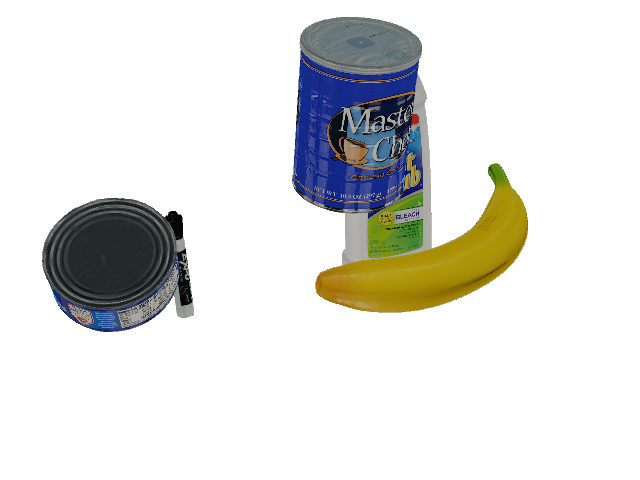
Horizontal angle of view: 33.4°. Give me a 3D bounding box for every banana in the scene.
[{"bbox_3d":[0.084,0.010,0.725,0.070,0.037,0.197,36,46,28],"label":"banana"}]

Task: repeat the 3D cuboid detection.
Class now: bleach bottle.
[{"bbox_3d":[0.067,-0.088,1.152,0.102,0.251,0.068,-10,23,-12],"label":"bleach bottle"}]

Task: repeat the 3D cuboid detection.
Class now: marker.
[{"bbox_3d":[-0.148,0.025,1.117,0.020,0.121,0.020,-3,27,1],"label":"marker"}]

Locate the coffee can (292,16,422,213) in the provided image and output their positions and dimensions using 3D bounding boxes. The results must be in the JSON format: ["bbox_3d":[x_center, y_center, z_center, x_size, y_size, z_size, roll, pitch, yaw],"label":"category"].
[{"bbox_3d":[0.029,-0.109,0.930,0.103,0.140,0.103,3,34,-2],"label":"coffee can"}]

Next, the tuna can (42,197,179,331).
[{"bbox_3d":[-0.135,0.016,0.697,0.086,0.086,0.034,0,-34,-1],"label":"tuna can"}]
